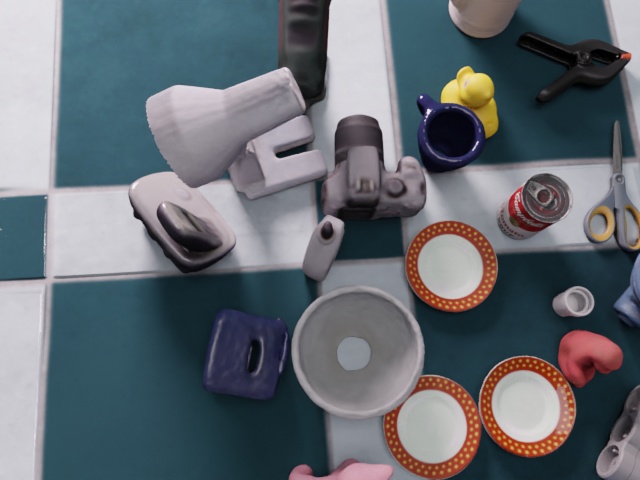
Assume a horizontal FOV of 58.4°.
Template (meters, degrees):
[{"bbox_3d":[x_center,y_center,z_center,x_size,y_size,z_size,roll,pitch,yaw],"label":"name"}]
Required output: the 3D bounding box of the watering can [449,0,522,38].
[{"bbox_3d":[0.250,-0.381,0.815,0.173,0.194,0.101,-40,81,-10],"label":"watering can"}]

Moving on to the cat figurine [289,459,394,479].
[{"bbox_3d":[0.026,0.304,0.685,0.128,0.118,0.067,-9,77,-5],"label":"cat figurine"}]

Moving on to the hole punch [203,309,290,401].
[{"bbox_3d":[-0.091,0.145,0.730,0.101,0.091,0.109,9,77,0],"label":"hole punch"}]

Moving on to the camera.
[{"bbox_3d":[0.072,-0.104,0.790,0.143,0.101,0.137,-1,77,-3],"label":"camera"}]

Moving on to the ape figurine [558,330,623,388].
[{"bbox_3d":[0.359,0.153,0.749,0.078,0.092,0.076,-14,78,-6],"label":"ape figurine"}]

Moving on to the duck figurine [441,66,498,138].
[{"bbox_3d":[0.225,-0.202,0.828,0.077,0.086,0.104,-27,80,-8],"label":"duck figurine"}]

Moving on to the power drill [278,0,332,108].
[{"bbox_3d":[-0.023,-0.282,0.771,0.075,0.208,0.230,1,77,-2],"label":"power drill"}]

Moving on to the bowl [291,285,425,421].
[{"bbox_3d":[0.046,0.145,0.745,0.167,0.075,0.167,1,77,-3],"label":"bowl"}]

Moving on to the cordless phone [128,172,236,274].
[{"bbox_3d":[-0.183,-0.037,0.719,0.094,0.185,0.147,-43,82,-11],"label":"cordless phone"}]

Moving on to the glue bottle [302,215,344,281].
[{"bbox_3d":[0.007,0.003,0.725,0.037,0.173,0.078,24,77,3],"label":"glue bottle"}]

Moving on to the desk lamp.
[{"bbox_3d":[-0.096,-0.135,0.731,0.203,0.213,0.118,-19,78,-7],"label":"desk lamp"}]

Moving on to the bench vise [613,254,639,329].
[{"bbox_3d":[0.478,0.012,0.722,0.121,0.220,0.207,23,77,3],"label":"bench vise"}]

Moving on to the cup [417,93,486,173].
[{"bbox_3d":[0.167,-0.142,0.807,0.092,0.095,0.117,-34,81,-9],"label":"cup"}]
